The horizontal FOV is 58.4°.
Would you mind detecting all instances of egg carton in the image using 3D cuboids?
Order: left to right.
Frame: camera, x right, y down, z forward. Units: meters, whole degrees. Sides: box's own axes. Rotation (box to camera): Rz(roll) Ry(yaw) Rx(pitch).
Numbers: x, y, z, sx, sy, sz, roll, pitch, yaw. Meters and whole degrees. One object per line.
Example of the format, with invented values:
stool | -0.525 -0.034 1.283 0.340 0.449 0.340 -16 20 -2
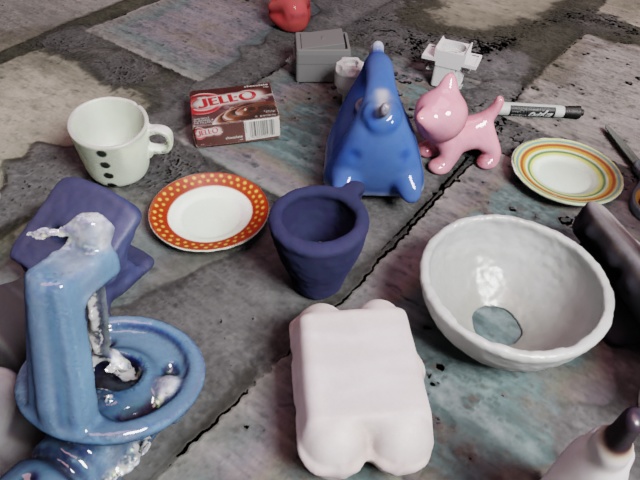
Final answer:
egg carton | 0.031 0.115 0.458 0.107 0.069 0.150 -3 45 -6

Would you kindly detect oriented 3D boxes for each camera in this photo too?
camera | -0.263 0.093 0.445 0.142 0.101 0.137 27 50 23

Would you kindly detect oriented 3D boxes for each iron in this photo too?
iron | 0.066 -0.160 0.686 0.118 0.141 0.258 2 45 0

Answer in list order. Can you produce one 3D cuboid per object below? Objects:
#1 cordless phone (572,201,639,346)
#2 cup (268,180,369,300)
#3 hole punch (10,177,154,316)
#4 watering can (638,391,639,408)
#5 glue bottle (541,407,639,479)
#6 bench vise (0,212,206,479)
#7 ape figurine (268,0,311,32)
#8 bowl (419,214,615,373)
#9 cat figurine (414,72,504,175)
cordless phone | 0.301 -0.005 0.509 0.094 0.185 0.147 -11 46 -13
cup | 0.005 0.002 0.553 0.091 0.095 0.118 26 49 22
hole punch | -0.225 0.007 0.540 0.108 0.091 0.101 22 48 19
watering can | 0.321 0.080 0.418 0.101 0.194 0.173 4 45 2
glue bottle | 0.162 0.150 0.355 0.078 0.173 0.037 -32 54 -30
bench vise | -0.143 0.105 0.354 0.121 0.220 0.207 4 45 2
ape figurine | -0.050 -0.404 0.961 0.078 0.092 0.076 -11 46 -13
bowl | 0.168 0.057 0.519 0.167 0.075 0.167 1 45 -1
cat figurine | 0.164 -0.144 0.691 0.128 0.118 0.067 -10 46 -13
